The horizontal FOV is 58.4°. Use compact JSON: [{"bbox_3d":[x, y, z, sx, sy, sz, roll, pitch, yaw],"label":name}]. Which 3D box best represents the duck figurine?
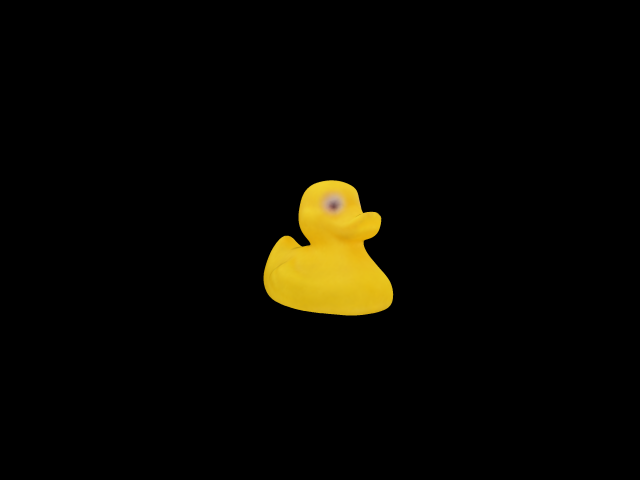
[{"bbox_3d":[0.004,0.001,0.400,0.078,0.086,0.104,-6,9,-42],"label":"duck figurine"}]
